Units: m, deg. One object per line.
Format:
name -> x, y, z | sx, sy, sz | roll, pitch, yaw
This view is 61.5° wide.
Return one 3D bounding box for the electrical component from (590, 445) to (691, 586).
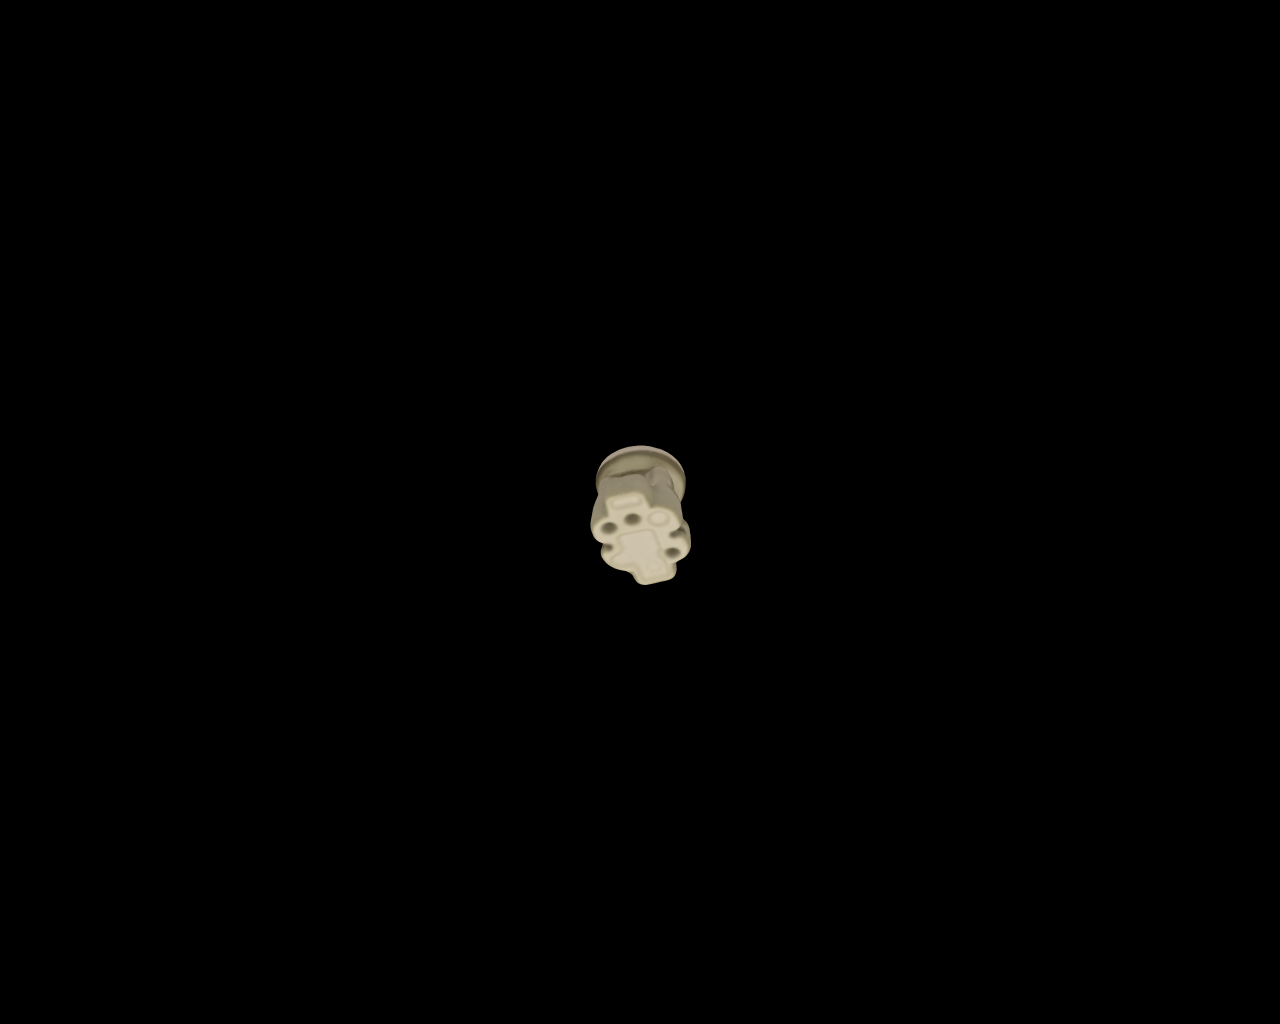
electrical component -> 0.001, -0.003, 0.650 | 0.058, 0.057, 0.078 | -11, -47, 11
